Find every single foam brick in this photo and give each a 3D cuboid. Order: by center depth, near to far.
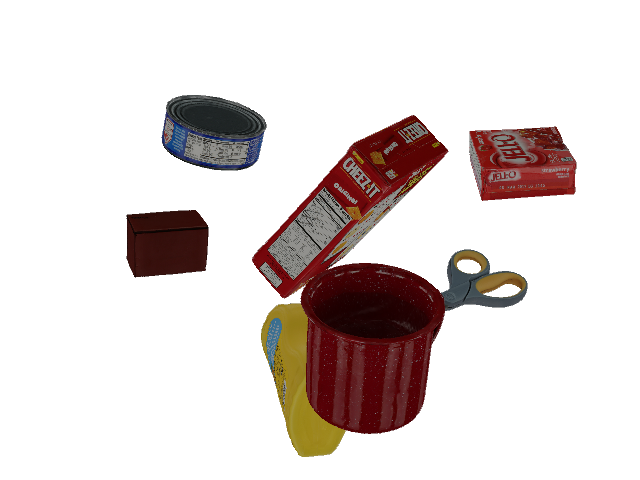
[{"bbox_3d":[-0.161,0.002,1.116,0.078,0.051,0.053,-5,23,-18],"label":"foam brick"}]

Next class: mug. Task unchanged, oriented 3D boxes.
[{"bbox_3d":[0.040,0.069,0.717,0.093,0.081,0.117,28,39,36],"label":"mug"}]

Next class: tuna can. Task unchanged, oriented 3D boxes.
[{"bbox_3d":[-0.091,-0.092,0.905,0.086,0.034,0.086,11,26,-6],"label":"tuna can"}]

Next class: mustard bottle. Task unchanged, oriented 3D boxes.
[{"bbox_3d":[-0.021,0.116,1.036,0.058,0.096,0.192,-4,27,-12],"label":"mustard bottle"}]

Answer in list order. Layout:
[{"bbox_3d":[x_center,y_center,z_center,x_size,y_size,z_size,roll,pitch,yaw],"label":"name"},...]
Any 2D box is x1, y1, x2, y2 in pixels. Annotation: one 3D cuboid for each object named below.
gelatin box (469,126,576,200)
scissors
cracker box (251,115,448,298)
[{"bbox_3d":[0.160,-0.063,0.854,0.073,0.030,0.089,-3,25,3],"label":"gelatin box"},{"bbox_3d":[0.127,0.050,1.114,0.201,0.016,0.096,-7,40,-30],"label":"scissors"},{"bbox_3d":[0.033,-0.042,1.266,0.214,0.072,0.163,-47,-8,34],"label":"cracker box"}]
